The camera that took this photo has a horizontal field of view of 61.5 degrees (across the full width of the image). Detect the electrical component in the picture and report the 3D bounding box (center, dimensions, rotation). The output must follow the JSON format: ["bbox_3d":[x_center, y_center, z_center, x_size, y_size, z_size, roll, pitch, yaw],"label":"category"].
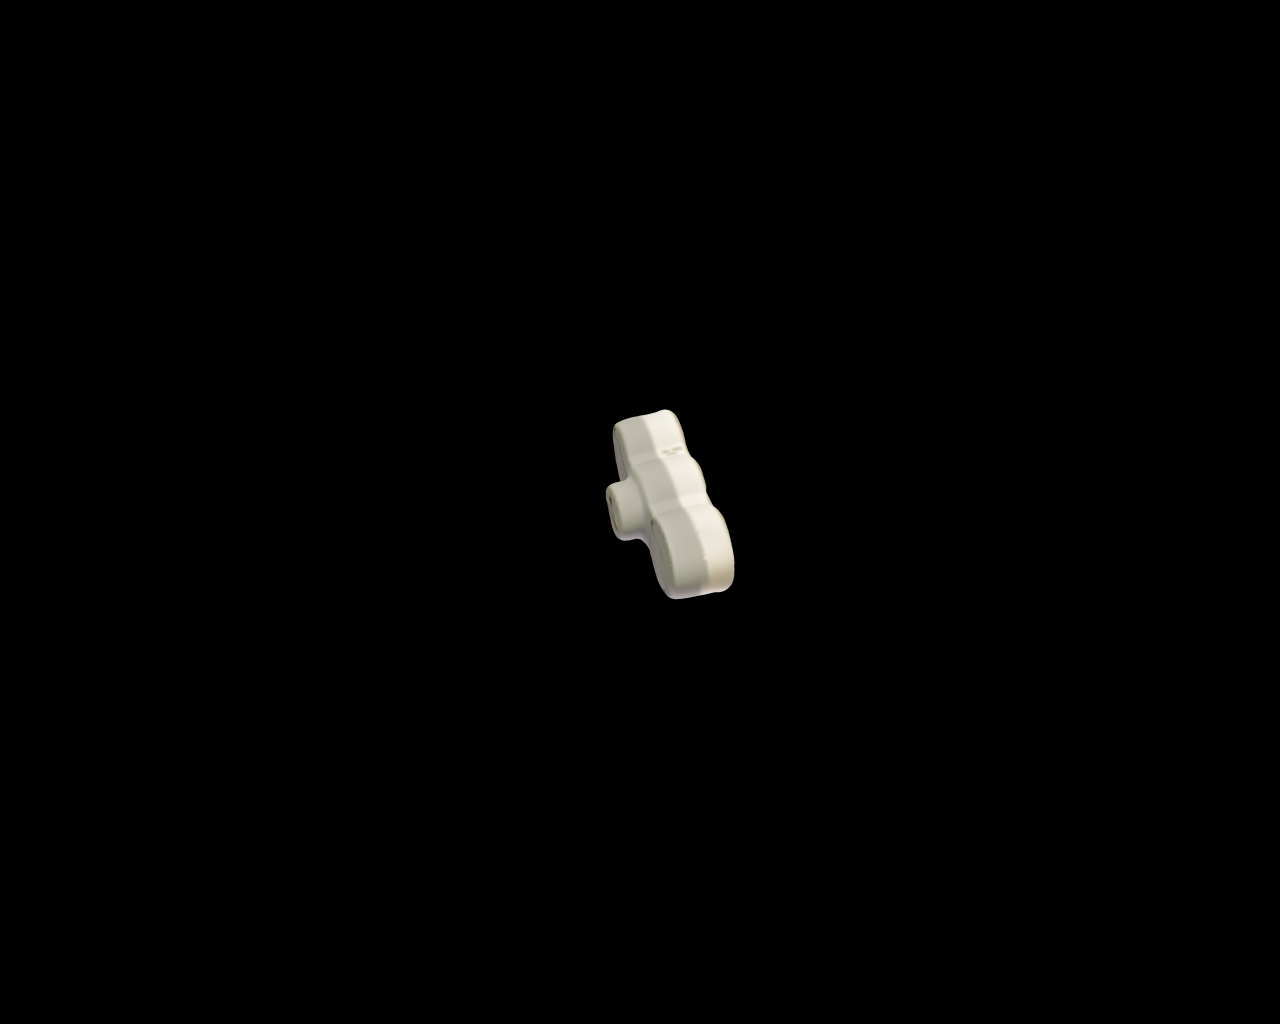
[{"bbox_3d":[0.001,-0.003,0.650,0.074,0.052,0.138,-11,47,-11],"label":"electrical component"}]
